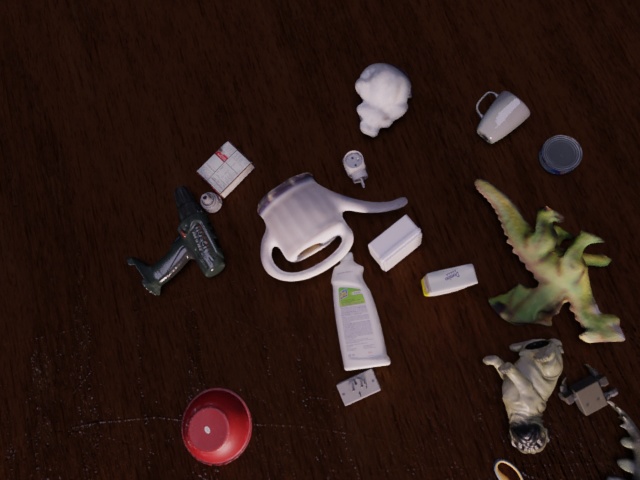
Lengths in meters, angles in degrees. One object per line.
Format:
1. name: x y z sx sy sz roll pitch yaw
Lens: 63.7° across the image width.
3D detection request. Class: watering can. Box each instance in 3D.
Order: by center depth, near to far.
1. watering can: 0.004 -0.058 1.162 0.348 0.103 0.227 -34 74 -1

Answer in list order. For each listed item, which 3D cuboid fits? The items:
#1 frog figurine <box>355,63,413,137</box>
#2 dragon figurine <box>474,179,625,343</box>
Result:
1. frog figurine: 0.137 -0.329 1.206 0.137 0.121 0.161 38 72 -6
2. dragon figurine: 0.452 0.065 1.088 0.414 0.121 0.242 34 92 22
